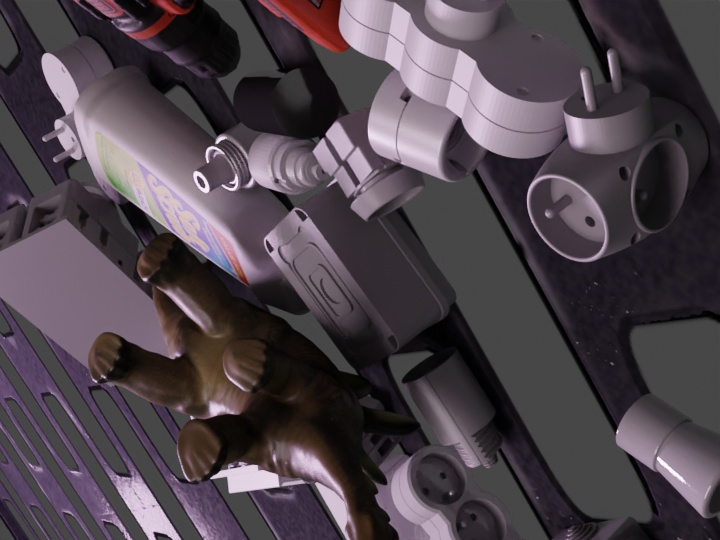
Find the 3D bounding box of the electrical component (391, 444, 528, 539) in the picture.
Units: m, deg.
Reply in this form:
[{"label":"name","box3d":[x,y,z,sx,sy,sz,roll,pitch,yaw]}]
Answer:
[{"label":"electrical component","box3d":[0.076,0.198,0.801,0.138,0.052,0.073,49,150,9]}]

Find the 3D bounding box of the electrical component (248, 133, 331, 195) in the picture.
[{"label":"electrical component","box3d":[-0.042,-0.069,0.702,0.078,0.040,0.040,21,137,57]}]

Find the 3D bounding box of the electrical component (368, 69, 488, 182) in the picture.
[{"label":"electrical component","box3d":[0.040,-0.078,0.573,0.047,0.055,0.055,29,142,31]}]

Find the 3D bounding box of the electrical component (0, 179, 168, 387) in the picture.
[{"label":"electrical component","box3d":[-0.234,0.013,0.944,0.105,0.060,0.186,-23,133,19]}]

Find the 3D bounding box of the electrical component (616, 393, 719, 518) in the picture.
[{"label":"electrical component","box3d":[0.171,0.096,0.576,0.065,0.044,0.044,35,145,38]}]

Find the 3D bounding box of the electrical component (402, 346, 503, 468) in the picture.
[{"label":"electrical component","box3d":[0.068,0.097,0.720,0.081,0.043,0.043,57,150,-6]}]

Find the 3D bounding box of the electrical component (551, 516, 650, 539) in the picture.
[{"label":"electrical component","box3d":[0.163,0.210,0.694,0.099,0.048,0.100,54,150,1]}]

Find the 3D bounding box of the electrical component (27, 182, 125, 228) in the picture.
[{"label":"electrical component","box3d":[-0.274,-0.028,1.019,0.108,0.108,0.060,20,141,45]}]

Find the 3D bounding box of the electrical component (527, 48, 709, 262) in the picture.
[{"label":"electrical component","box3d":[0.111,-0.056,0.469,0.044,0.077,0.079,18,135,46]}]

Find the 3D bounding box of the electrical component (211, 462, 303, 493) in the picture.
[{"label":"electrical component","box3d":[-0.080,0.164,0.970,0.121,0.079,0.063,-27,69,60]}]

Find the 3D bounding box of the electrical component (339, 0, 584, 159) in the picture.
[{"label":"electrical component","box3d":[0.049,-0.121,0.516,0.138,0.052,0.073,41,148,22]}]

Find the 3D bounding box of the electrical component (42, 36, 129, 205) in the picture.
[{"label":"electrical component","box3d":[-0.228,-0.116,0.893,0.052,0.074,0.138,7,126,52]}]

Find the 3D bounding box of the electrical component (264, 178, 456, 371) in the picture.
[{"label":"electrical component","box3d":[0.000,0.000,0.704,0.113,0.057,0.078,54,150,1]}]

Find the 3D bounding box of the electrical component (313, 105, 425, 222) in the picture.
[{"label":"electrical component","box3d":[0.007,-0.063,0.643,0.055,0.048,0.066,59,151,7]}]

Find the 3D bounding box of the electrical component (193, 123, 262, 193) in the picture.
[{"label":"electrical component","box3d":[-0.086,-0.075,0.744,0.043,0.062,0.043,35,145,30]}]

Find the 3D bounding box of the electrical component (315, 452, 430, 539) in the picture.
[{"label":"electrical component","box3d":[0.020,0.195,0.882,0.100,0.048,0.099,-7,114,57]}]

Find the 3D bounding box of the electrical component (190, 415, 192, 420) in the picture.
[{"label":"electrical component","box3d":[-0.118,0.095,0.924,0.096,0.062,0.061,-106,7,-49]}]
